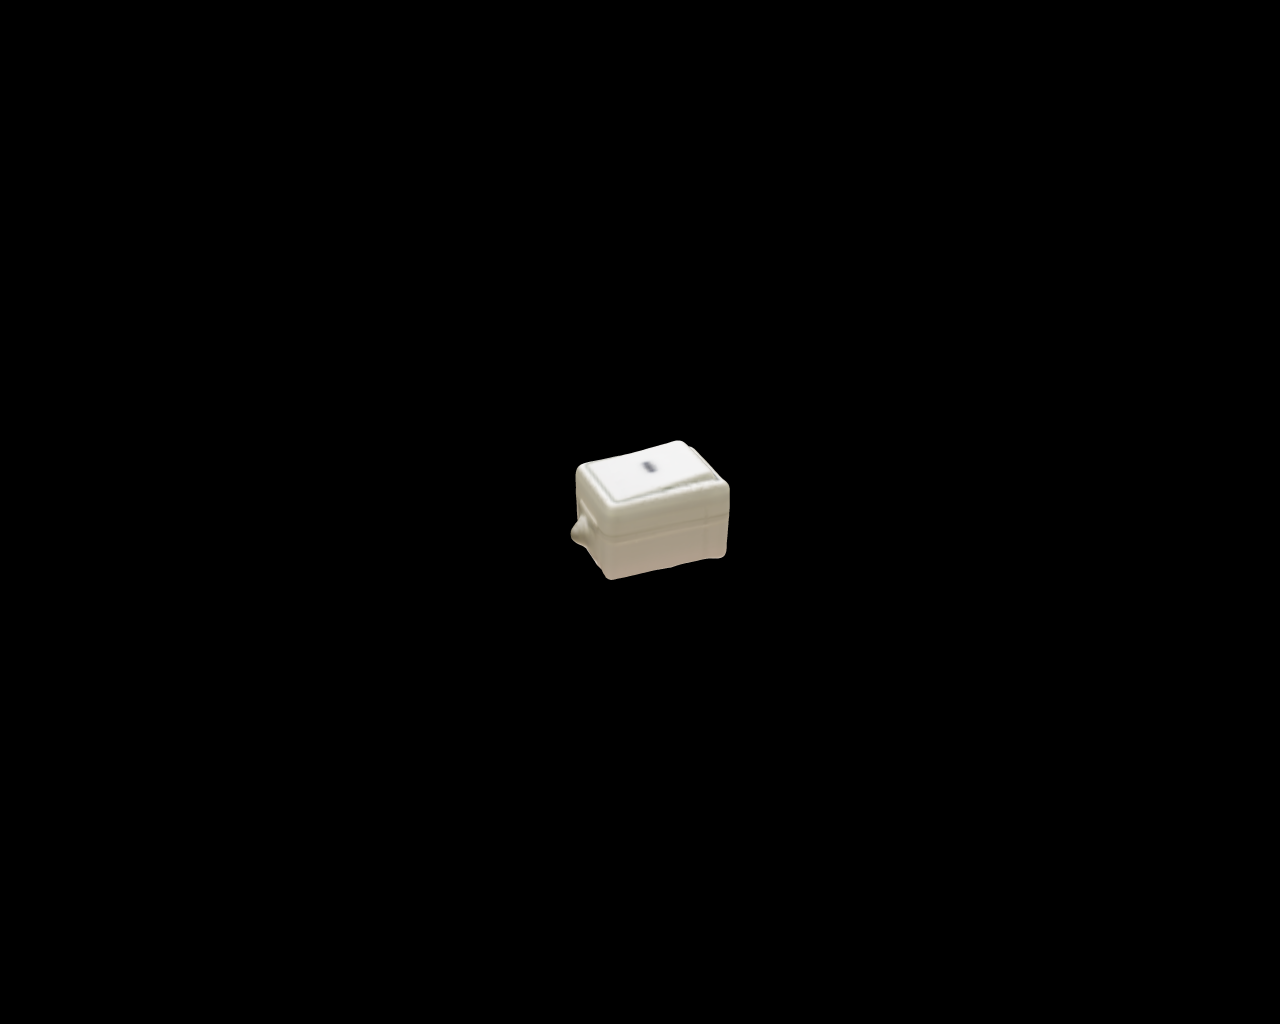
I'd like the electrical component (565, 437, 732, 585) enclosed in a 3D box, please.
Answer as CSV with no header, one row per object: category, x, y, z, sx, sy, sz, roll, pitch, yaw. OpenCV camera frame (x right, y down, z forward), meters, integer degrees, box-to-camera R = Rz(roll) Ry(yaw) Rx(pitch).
electrical component,0.001,-0.003,0.650,0.096,0.061,0.062,-11,32,-18
